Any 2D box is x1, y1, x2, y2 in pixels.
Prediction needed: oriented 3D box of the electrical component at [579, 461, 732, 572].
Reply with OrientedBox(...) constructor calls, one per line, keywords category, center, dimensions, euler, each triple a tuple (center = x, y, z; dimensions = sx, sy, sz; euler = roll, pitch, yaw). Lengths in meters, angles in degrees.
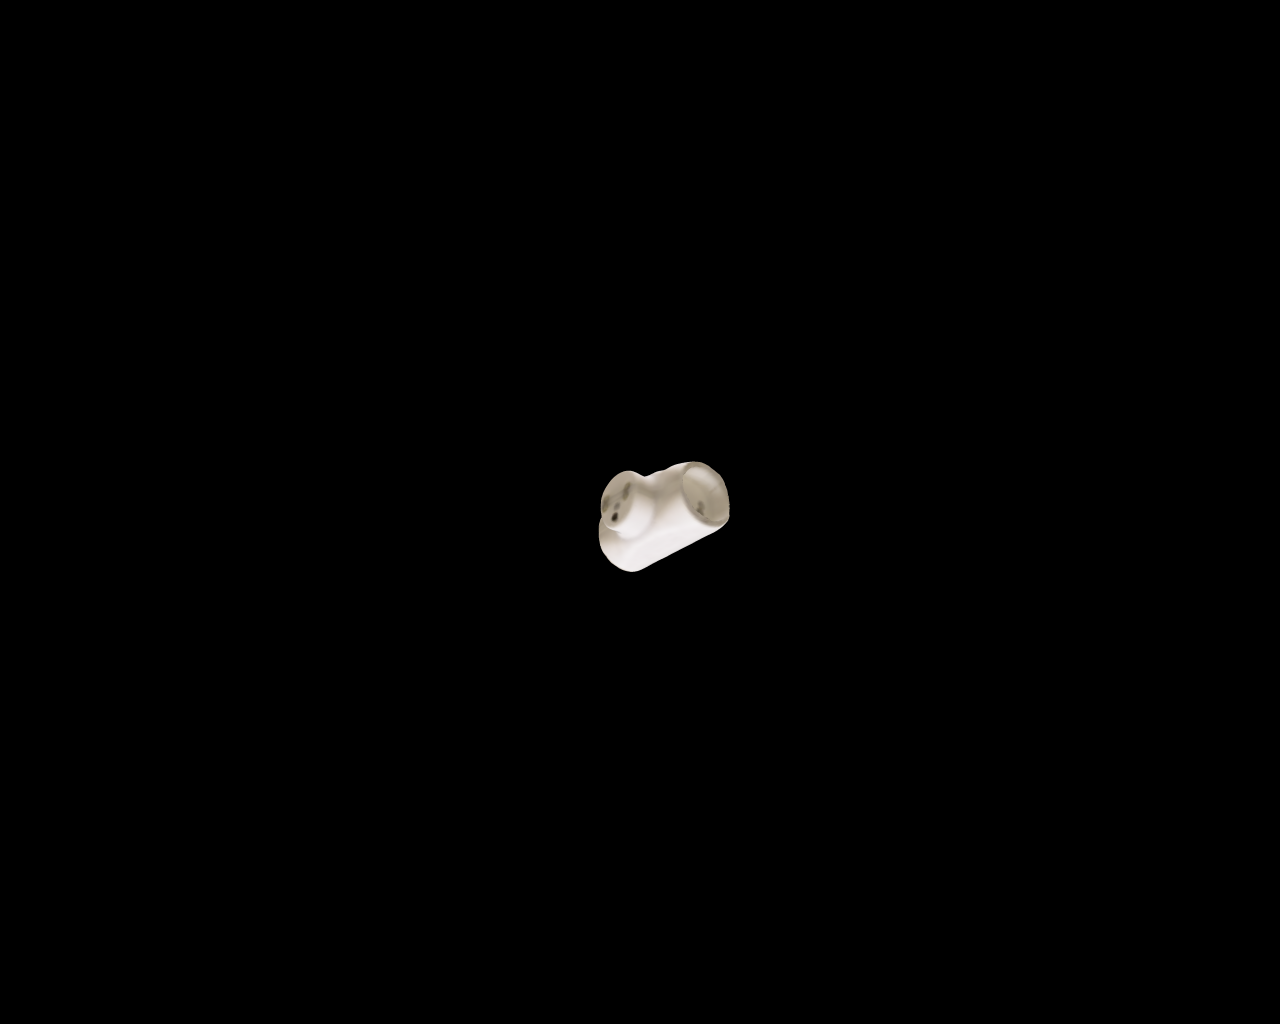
OrientedBox(category="electrical component", center=(0.001, -0.003, 0.650), dimensions=(0.079, 0.044, 0.077), euler=(24, -38, -34))
